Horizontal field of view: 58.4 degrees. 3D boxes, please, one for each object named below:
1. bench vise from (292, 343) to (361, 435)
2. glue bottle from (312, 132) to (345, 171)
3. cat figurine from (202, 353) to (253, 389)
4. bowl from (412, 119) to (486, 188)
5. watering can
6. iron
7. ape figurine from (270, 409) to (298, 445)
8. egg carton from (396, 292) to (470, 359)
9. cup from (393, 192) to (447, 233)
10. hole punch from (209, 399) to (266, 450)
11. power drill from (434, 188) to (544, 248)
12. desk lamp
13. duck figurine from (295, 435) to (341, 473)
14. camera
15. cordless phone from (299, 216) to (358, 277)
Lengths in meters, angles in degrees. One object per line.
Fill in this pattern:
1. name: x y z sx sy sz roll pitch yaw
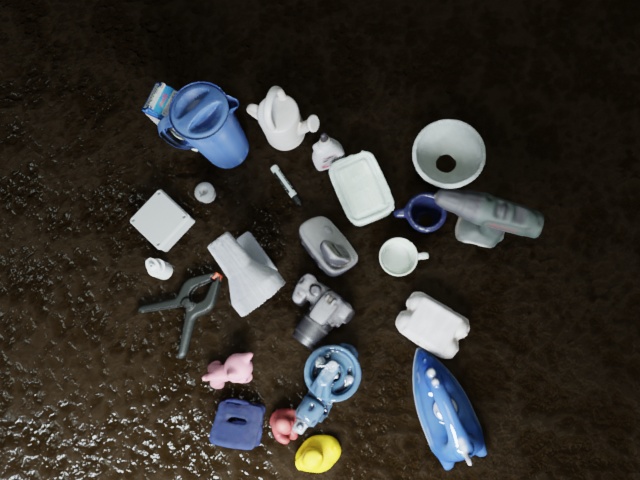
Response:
1. bench vise: 0.016 0.313 1.189 0.121 0.220 0.207 13 80 9
2. glue bottle: 0.015 -0.210 1.319 0.078 0.173 0.037 -25 77 1
3. cat figurine: -0.199 0.290 1.269 0.127 0.118 0.067 -16 77 3
4. bowl: 0.297 -0.192 1.336 0.167 0.075 0.167 -1 78 6
5. watering can: -0.088 -0.290 1.336 0.172 0.194 0.101 -4 78 6
6. iron: 0.258 0.346 1.197 0.118 0.141 0.258 -23 77 1
7. ape figurine: -0.077 0.402 1.247 0.076 0.092 0.078 41 86 12
8. egg carton: 0.248 0.189 1.267 0.150 0.069 0.107 30 83 11
9. cup: 0.226 -0.053 1.305 0.117 0.095 0.092 -3 78 6
10. hole punch: -0.182 0.403 1.258 0.108 0.091 0.101 6 79 8
11. power drill: 0.351 -0.046 1.232 0.229 0.208 0.076 12 80 9
12. desk lamp: -0.164 0.069 1.261 0.118 0.213 0.203 -37 77 -2
13. duck figurine: -0.007 0.464 1.230 0.104 0.086 0.077 -24 77 1
14. camera: -0.013 0.166 1.283 0.143 0.101 0.137 36 84 12
15. cordless phone: 0.012 0.005 1.270 0.094 0.185 0.147 -41 77 -3
